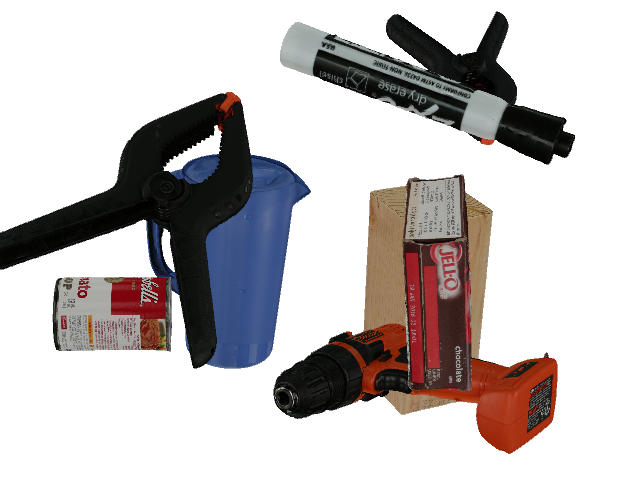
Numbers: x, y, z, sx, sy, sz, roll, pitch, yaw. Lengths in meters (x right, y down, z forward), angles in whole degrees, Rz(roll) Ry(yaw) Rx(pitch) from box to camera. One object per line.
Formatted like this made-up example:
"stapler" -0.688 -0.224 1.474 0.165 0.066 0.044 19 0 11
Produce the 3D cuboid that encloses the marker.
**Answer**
"marker" 0.041 -0.058 0.421 0.121 0.020 0.020 22 5 13

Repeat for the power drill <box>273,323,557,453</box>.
"power drill" 0.079 0.115 0.846 0.188 0.057 0.184 10 16 32

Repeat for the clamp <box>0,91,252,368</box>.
"clamp" -0.099 -0.018 0.729 0.164 0.209 0.036 31 -32 10

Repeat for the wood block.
"wood block" 0.103 0.056 1.061 0.090 0.206 0.091 -9 27 -22

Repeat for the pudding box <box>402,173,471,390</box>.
"pudding box" 0.067 0.021 0.612 0.039 0.090 0.113 -2 21 5

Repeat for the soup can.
"soup can" -0.186 0.067 0.966 0.102 0.068 0.068 0 0 -6

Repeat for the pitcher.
"pitcher" -0.113 0.025 1.271 0.149 0.243 0.144 21 27 32

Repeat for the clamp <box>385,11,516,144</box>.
"clamp" 0.124 -0.157 0.984 0.120 0.171 0.039 -1 -44 -1
